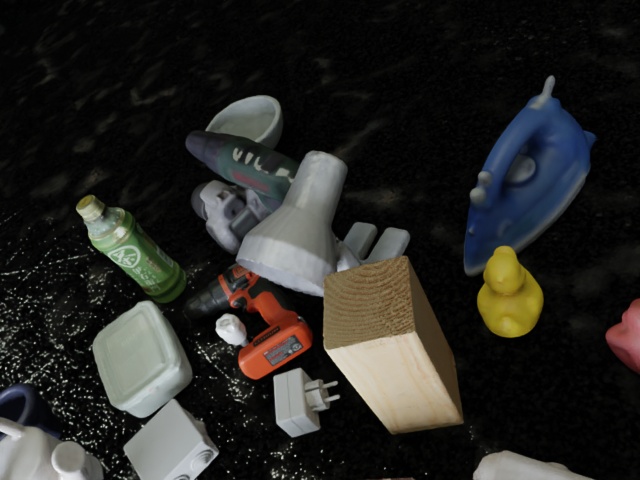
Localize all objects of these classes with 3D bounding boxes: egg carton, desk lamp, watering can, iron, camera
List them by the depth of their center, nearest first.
[{"bbox_3d":[0.207,0.259,0.521,0.149,0.070,0.107,8,57,33],"label":"egg carton"},{"bbox_3d":[-0.367,0.284,0.717,0.173,0.195,0.100,-29,44,3],"label":"watering can"},{"bbox_3d":[0.251,-0.085,0.745,0.118,0.142,0.259,24,67,40],"label":"iron"},{"bbox_3d":[0.007,0.003,0.748,0.117,0.214,0.203,11,59,35],"label":"desk lamp"},{"bbox_3d":[-0.155,-0.070,0.979,0.136,0.101,0.143,28,69,41],"label":"camera"}]

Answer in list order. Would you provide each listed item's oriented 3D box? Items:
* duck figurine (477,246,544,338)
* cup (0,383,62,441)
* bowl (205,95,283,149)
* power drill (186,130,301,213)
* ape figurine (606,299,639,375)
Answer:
[{"bbox_3d":[0.221,0.056,0.679,0.077,0.086,0.104,-6,50,24],"label":"duck figurine"},{"bbox_3d":[-0.429,0.279,0.827,0.091,0.095,0.118,6,55,32],"label":"cup"},{"bbox_3d":[-0.136,-0.197,1.098,0.167,0.075,0.167,-15,47,17],"label":"bowl"},{"bbox_3d":[-0.081,-0.069,0.862,0.228,0.209,0.076,17,62,38],"label":"power drill"},{"bbox_3d":[0.333,0.092,0.582,0.077,0.092,0.076,-5,50,25],"label":"ape figurine"}]
